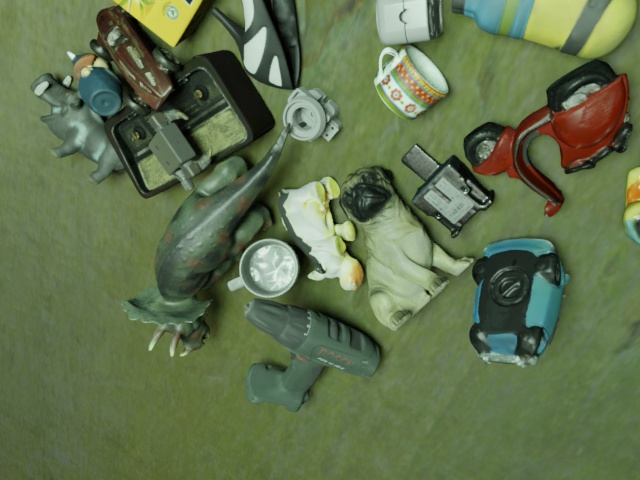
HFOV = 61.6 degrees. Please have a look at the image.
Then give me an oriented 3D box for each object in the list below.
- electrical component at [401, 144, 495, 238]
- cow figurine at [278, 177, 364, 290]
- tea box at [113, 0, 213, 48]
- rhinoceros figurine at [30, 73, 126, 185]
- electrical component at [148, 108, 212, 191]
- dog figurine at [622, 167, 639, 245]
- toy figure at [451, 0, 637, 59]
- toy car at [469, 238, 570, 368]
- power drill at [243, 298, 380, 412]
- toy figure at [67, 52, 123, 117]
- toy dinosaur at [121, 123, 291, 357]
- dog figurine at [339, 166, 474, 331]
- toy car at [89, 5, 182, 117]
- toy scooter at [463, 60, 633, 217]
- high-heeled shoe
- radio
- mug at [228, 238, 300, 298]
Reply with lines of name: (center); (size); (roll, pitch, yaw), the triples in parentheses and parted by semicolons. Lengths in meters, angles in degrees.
electrical component: (0.154, -0.070, 0.680); (0.119, 0.048, 0.075); (44, 121, -3)
cow figurine: (-0.002, -0.001, 0.764); (0.098, 0.068, 0.167); (-13, 104, 33)
tea box: (-0.171, -0.341, 0.668); (0.098, 0.068, 0.169); (36, 123, -13)
rhinoceros figurine: (-0.371, -0.175, 0.837); (0.190, 0.073, 0.112); (43, 123, -1)
electrical component: (-0.187, -0.123, 0.717); (0.102, 0.045, 0.078); (54, 150, -3)
dog figurine: (0.362, -0.041, 0.507); (0.109, 0.219, 0.191); (15, 117, 20)
toy figure: (0.226, -0.241, 0.554); (0.180, 0.082, 0.089); (11, 128, 13)
toy car: (0.254, 0.084, 0.668); (0.109, 0.161, 0.103); (-9, 150, 45)
power drill: (-0.042, 0.176, 0.822); (0.232, 0.086, 0.207); (20, 127, -20)
toy figure: (-0.324, -0.231, 0.779); (0.155, 0.058, 0.064); (54, 145, 40)
toy dinosaur: (-0.170, 0.012, 0.753); (0.131, 0.192, 0.404); (32, 133, 1)
dog figurine: (0.083, 0.014, 0.731); (0.191, 0.121, 0.172); (47, 121, 14)
toy car: (-0.253, -0.249, 0.718); (0.089, 0.053, 0.202); (-45, 59, 17)
toy scooter: (0.267, -0.101, 0.603); (0.184, 0.075, 0.135); (-30, 98, 34)
high-heeled shoe: (-0.037, -0.296, 0.628); (0.145, 0.086, 0.248); (40, 133, -4)
radio: (-0.192, -0.162, 0.766); (0.230, 0.073, 0.131); (-22, 103, 29)
mug: (-0.076, 0.047, 0.783); (0.109, 0.107, 0.081); (-31, 85, 4)
